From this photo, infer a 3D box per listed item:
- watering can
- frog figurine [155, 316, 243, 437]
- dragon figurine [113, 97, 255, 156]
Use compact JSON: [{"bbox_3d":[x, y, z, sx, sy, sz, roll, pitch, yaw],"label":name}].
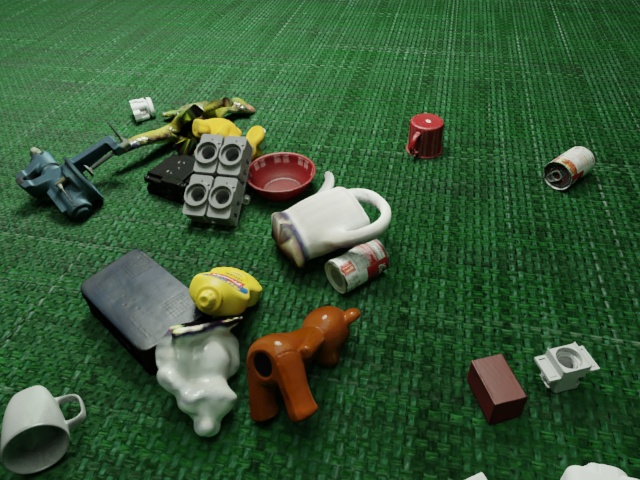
[{"bbox_3d":[0.003,-0.052,1.041,0.225,0.102,0.352,-24,26,-12],"label":"watering can"},{"bbox_3d":[-0.174,0.201,0.762,0.122,0.160,0.137,-8,-4,25],"label":"frog figurine"},{"bbox_3d":[-0.364,-0.316,1.390,0.412,0.120,0.246,-18,26,-19],"label":"dragon figurine"}]
